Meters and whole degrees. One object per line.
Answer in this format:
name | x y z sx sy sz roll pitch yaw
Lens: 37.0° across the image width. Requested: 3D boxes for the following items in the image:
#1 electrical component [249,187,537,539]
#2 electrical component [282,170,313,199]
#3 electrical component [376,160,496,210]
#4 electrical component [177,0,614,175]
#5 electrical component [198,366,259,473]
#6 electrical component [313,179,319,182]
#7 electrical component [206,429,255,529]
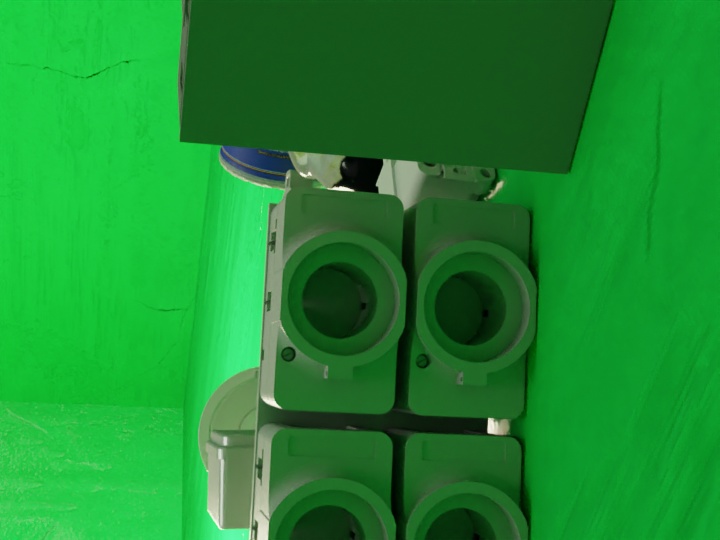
electrical component | 0.012 0.064 0.453 0.060 0.105 0.186 157 117 -77
electrical component | -0.028 -0.033 0.805 0.058 0.057 0.078 171 103 -78
electrical component | 0.037 -0.043 0.529 0.063 0.042 0.081 111 159 -52
electrical component | 0.010 -0.094 0.407 0.061 0.150 0.089 -109 25 -60
electrical component | -0.074 0.132 0.864 0.060 0.108 0.108 129 144 -81
electrical component | -0.006 -0.098 0.760 0.064 0.042 0.081 -127 41 -67
electrical component | -0.040 0.131 0.682 0.109 0.109 0.056 150 120 -76
